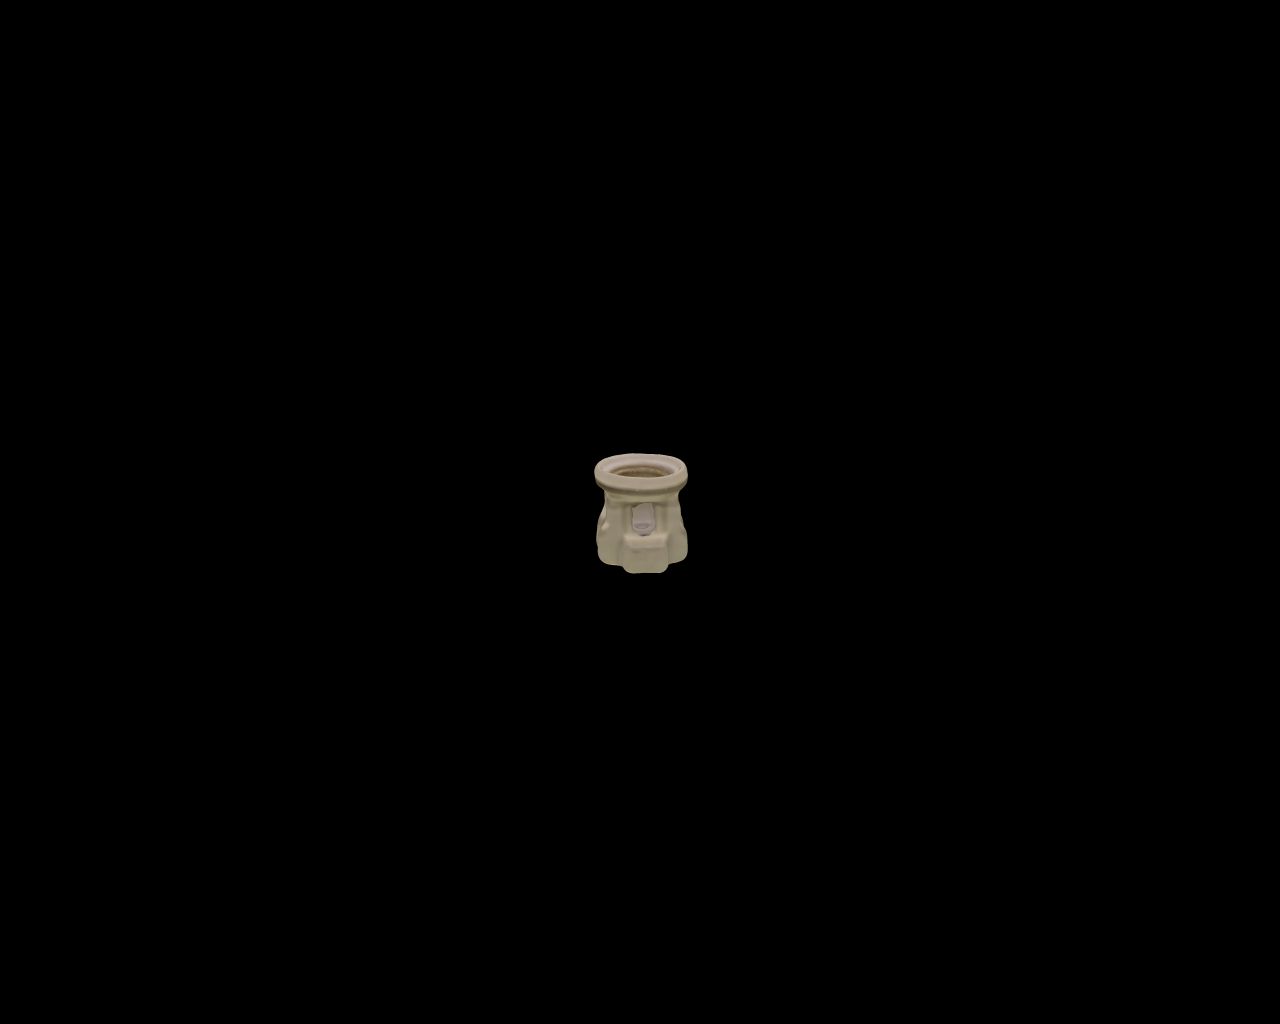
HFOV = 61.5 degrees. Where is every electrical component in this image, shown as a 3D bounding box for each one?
[{"bbox_3d":[0.001,-0.003,0.650,0.058,0.056,0.078,-1,20,-3],"label":"electrical component"}]
